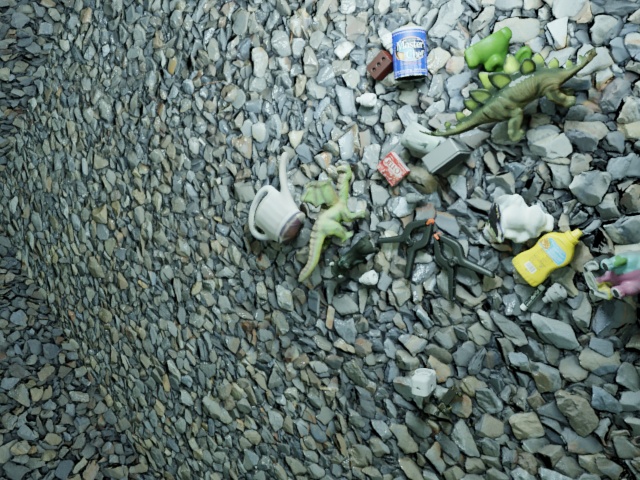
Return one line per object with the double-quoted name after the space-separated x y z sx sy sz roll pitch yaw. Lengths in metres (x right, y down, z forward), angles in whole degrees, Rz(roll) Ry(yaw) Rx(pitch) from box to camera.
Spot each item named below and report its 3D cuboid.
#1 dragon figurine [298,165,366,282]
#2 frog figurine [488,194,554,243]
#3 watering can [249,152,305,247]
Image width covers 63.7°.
0.005 -0.084 1.665 0.122 0.417 0.238 5 139 47 "dragon figurine"
0.558 -0.062 1.434 0.159 0.122 0.138 -8 83 -2 "frog figurine"
-0.143 -0.125 1.867 0.227 0.105 0.342 41 116 21 "watering can"
